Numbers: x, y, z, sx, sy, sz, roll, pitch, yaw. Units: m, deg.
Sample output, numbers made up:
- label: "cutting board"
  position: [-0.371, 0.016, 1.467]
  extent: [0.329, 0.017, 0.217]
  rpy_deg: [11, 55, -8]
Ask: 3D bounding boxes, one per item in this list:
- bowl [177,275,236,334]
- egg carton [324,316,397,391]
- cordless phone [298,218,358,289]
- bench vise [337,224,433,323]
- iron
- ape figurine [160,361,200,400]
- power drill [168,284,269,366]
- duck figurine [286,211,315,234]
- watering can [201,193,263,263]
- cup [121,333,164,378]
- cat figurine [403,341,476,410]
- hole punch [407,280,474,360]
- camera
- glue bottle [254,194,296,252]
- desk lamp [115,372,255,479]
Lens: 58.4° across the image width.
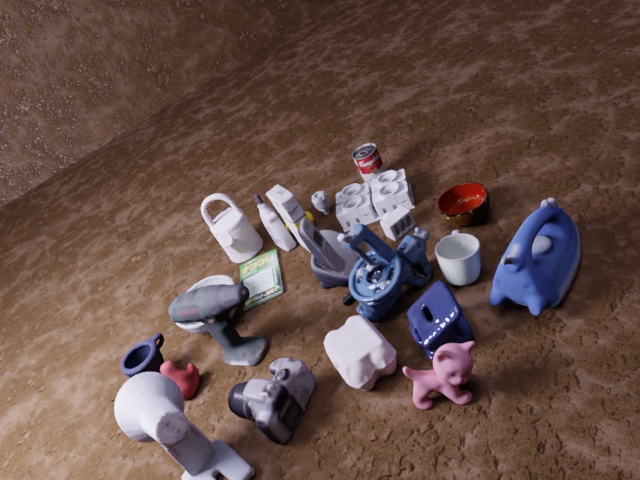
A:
- label: "bowl"
  position: [-0.259, 0.166, 1.367]
  extent: [0.167, 0.075, 0.167]
  rpy_deg: [-20, 35, 15]
- label: "egg carton"
  position: [0.073, 0.209, 1.070]
  extent: [0.107, 0.070, 0.150]
  rpy_deg: [-35, 34, -8]
- label: "cordless phone"
  position: [0.012, 0.005, 1.275]
  extent: [0.094, 0.185, 0.147]
  rpy_deg: [-18, 36, 17]
- label: "bench vise"
  position: [0.119, 0.030, 1.131]
  extent: [0.121, 0.220, 0.208]
  rpy_deg: [7, 49, 42]
- label: "iron"
  position: [0.393, 0.006, 1.030]
  extent: [0.118, 0.142, 0.259]
  rpy_deg: [10, 50, 43]
- label: "ape figurine"
  position: [-0.305, 0.292, 1.223]
  extent: [0.077, 0.092, 0.076]
  rpy_deg: [-25, 34, 8]
- label: "power drill"
  position: [-0.197, 0.172, 1.194]
  extent: [0.228, 0.209, 0.076]
  rpy_deg: [-6, 41, 31]
- label: "duck figurine"
  position: [-0.066, -0.068, 1.515]
  extent: [0.077, 0.086, 0.104]
  rpy_deg: [-39, 35, -13]
- label: "watering can"
  position: [-0.235, -0.037, 1.503]
  extent: [0.101, 0.194, 0.172]
  rpy_deg: [-36, 35, -9]
- label: "cup"
  position: [-0.376, 0.278, 1.292]
  extent: [0.091, 0.095, 0.118]
  rpy_deg: [2, 45, 38]
- label: "cat figurine"
  position: [0.198, 0.212, 0.931]
  extent: [0.127, 0.118, 0.067]
  rpy_deg: [-16, 37, 20]
- label: "hole punch"
  position: [0.209, 0.144, 1.035]
  extent: [0.101, 0.091, 0.108]
  rpy_deg: [-27, 34, 4]
- label: "camera"
  position: [-0.101, 0.287, 1.072]
  extent: [0.136, 0.101, 0.143]
  rpy_deg: [-1, 44, 36]
- label: "glue bottle"
  position: [-0.122, -0.049, 1.453]
  extent: [0.037, 0.173, 0.077]
  rpy_deg: [-40, 35, -14]
- label: "desk lamp"
  position: [-0.245, 0.343, 1.005]
  extent: [0.202, 0.214, 0.118]
  rpy_deg: [17, 55, 47]
